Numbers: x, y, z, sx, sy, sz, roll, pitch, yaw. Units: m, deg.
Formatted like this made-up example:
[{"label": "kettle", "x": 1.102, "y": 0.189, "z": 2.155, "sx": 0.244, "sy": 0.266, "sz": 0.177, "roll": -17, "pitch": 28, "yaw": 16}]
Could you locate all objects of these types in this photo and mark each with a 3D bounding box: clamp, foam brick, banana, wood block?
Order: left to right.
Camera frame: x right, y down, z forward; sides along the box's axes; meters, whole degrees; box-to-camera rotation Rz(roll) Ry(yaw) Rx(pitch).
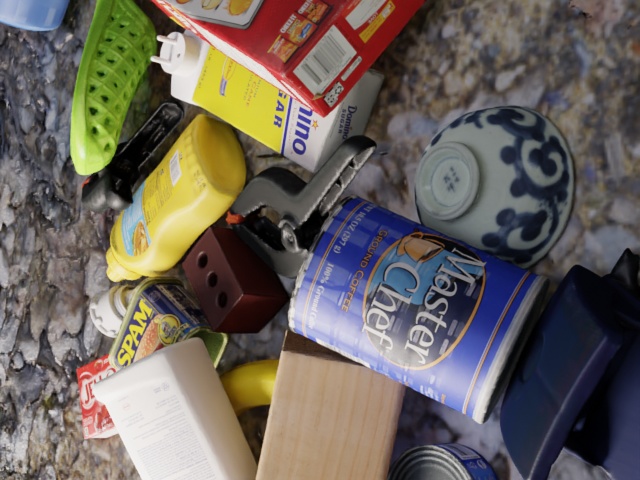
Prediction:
[{"label": "clamp", "x": -0.186, "y": -0.075, "z": 1.031, "sx": 0.120, "sy": 0.039, "sz": 0.172, "roll": -54, "pitch": 21, "yaw": -18}, {"label": "foam brick", "x": -0.073, "y": 0.035, "z": 0.913, "sx": 0.053, "sy": 0.051, "sz": 0.078, "roll": -50, "pitch": 53, "yaw": 30}, {"label": "banana", "x": -0.051, "y": 0.135, "z": 0.893, "sx": 0.198, "sy": 0.037, "sz": 0.069, "roll": -31, "pitch": 82, "yaw": 41}, {"label": "clamp", "x": -0.006, "y": 0.001, "z": 0.841, "sx": 0.210, "sy": 0.036, "sz": 0.164, "roll": 3, "pitch": 112, "yaw": 56}, {"label": "wood block", "x": -0.002, "y": 0.179, "z": 0.775, "sx": 0.091, "sy": 0.090, "sz": 0.206, "roll": -93, "pitch": 14, "yaw": -85}]

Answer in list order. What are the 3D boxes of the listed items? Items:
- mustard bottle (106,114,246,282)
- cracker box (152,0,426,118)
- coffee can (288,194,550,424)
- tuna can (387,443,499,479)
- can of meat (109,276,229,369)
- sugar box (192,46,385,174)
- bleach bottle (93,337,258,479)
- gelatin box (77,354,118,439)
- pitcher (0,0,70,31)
[{"label": "mustard bottle", "x": -0.143, "y": -0.022, "z": 0.984, "sx": 0.192, "sy": 0.058, "sz": 0.096, "roll": -44, "pitch": 43, "yaw": 33}, {"label": "cracker box", "x": -0.020, "y": -0.210, "z": 0.841, "sx": 0.164, "sy": 0.072, "sz": 0.214, "roll": -50, "pitch": 48, "yaw": -2}, {"label": "coffee can", "x": 0.065, "y": 0.044, "z": 0.698, "sx": 0.140, "sy": 0.102, "sz": 0.103, "roll": 25, "pitch": 104, "yaw": 16}, {"label": "tuna can", "x": 0.086, "y": 0.185, "z": 0.745, "sx": 0.086, "sy": 0.033, "sz": 0.086, "roll": -7, "pitch": 81, "yaw": 45}, {"label": "can of meat", "x": -0.137, "y": 0.098, "z": 0.968, "sx": 0.084, "sy": 0.057, "sz": 0.102, "roll": 40, "pitch": 114, "yaw": 38}, {"label": "sugar box", "x": -0.032, "y": -0.127, "z": 0.894, "sx": 0.176, "sy": 0.048, "sz": 0.093, "roll": 33, "pitch": 109, "yaw": 44}, {"label": "bleach bottle", "x": -0.092, "y": 0.212, "z": 0.875, "sx": 0.103, "sy": 0.068, "sz": 0.251, "roll": -28, "pitch": 82, "yaw": 29}, {"label": "gelatin box", "x": -0.202, "y": 0.151, "z": 1.046, "sx": 0.089, "sy": 0.030, "sz": 0.073, "roll": -25, "pitch": 68, "yaw": 41}, {"label": "pitcher", "x": -0.285, "y": -0.347, "z": 1.131, "sx": 0.243, "sy": 0.144, "sz": 0.149, "roll": -65, "pitch": 31, "yaw": 23}]
